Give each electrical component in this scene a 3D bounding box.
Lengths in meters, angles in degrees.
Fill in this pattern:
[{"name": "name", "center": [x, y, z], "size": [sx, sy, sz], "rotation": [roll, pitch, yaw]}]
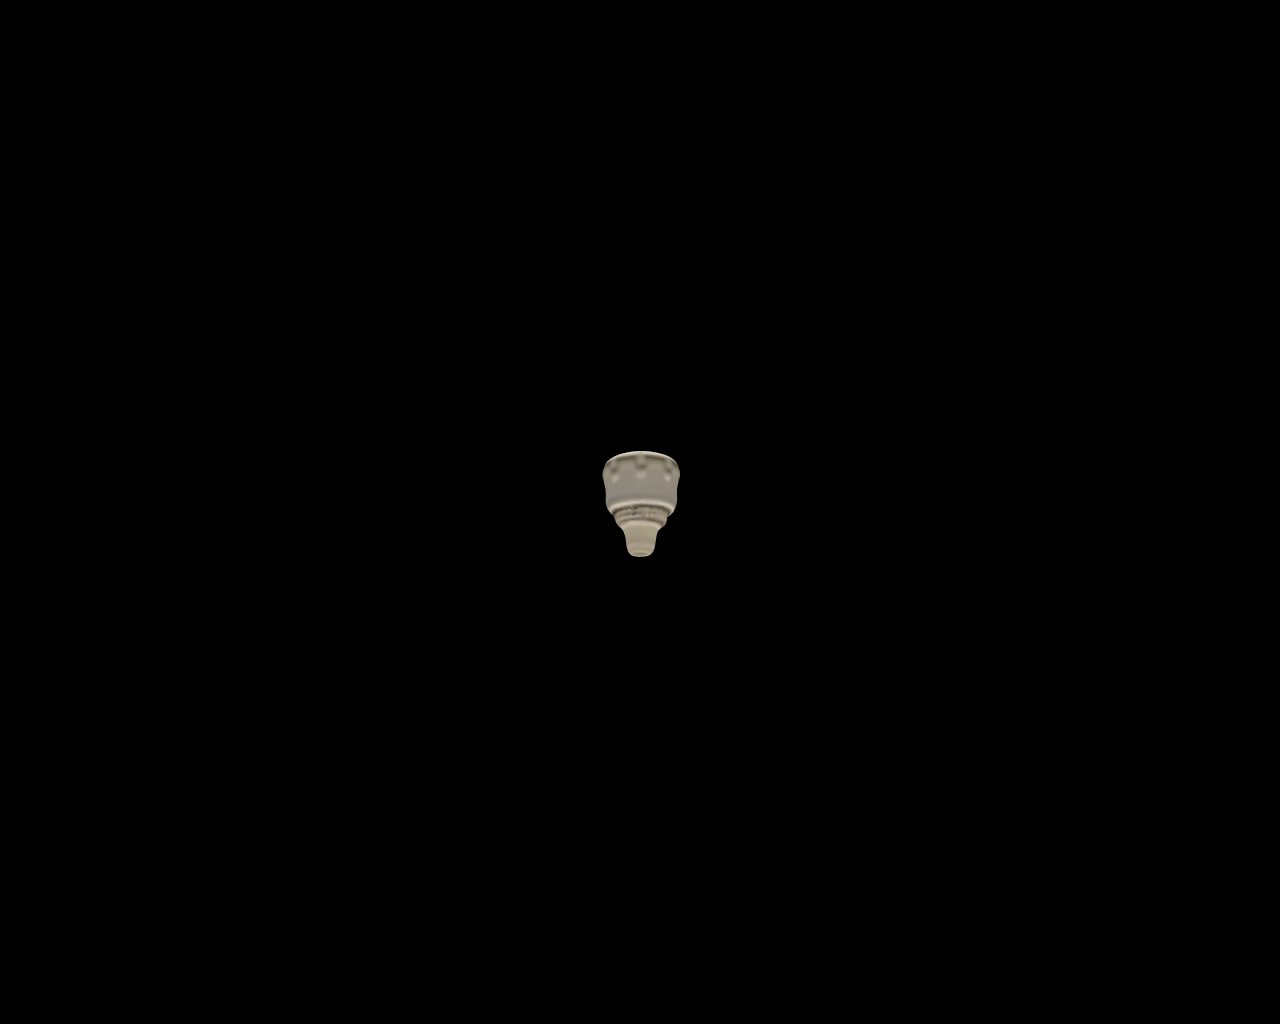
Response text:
[{"name": "electrical component", "center": [0.001, -0.003, 0.650], "size": [0.048, 0.062, 0.048], "rotation": [0, -19, 0]}]
